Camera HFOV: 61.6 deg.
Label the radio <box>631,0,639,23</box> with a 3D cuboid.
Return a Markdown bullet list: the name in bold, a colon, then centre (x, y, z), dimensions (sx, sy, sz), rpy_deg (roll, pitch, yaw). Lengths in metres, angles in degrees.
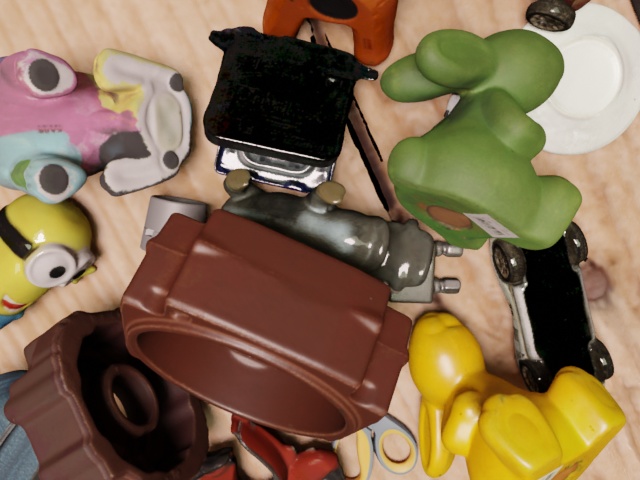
- **radio**: centre (0.339, -0.190, 0.425), dimensions (0.131, 0.073, 0.229), rpy_deg (-26, 99, 6)

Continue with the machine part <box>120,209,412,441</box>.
- **machine part**: centre (-0.048, 0.079, 0.421), dimensions (0.201, 0.201, 0.087), rpy_deg (23, 58, -4)

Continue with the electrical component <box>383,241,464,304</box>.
- **electrical component**: centre (0.084, 0.026, 0.499), dimensions (0.094, 0.021, 0.063), rpy_deg (1, 101, 2)

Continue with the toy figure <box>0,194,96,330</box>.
- **toy figure**: centre (-0.287, 0.029, 0.480), dimensions (0.180, 0.082, 0.089), rpy_deg (-30, 99, 9)

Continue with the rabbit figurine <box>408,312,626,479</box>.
- **rabbit figurine**: centre (0.142, 0.141, 0.467), dimensions (0.122, 0.173, 0.162), rpy_deg (-21, 139, -24)

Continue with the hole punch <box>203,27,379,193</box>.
- **hole punch**: centre (-0.031, -0.103, 0.454), dimensions (0.142, 0.092, 0.116), rpy_deg (12, 70, 2)

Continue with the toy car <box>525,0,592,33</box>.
- **toy car**: centre (0.146, -0.233, 0.391), dimensions (0.202, 0.053, 0.089), rpy_deg (20, 92, -36)

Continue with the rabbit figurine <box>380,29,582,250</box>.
- **rabbit figurine**: centre (0.123, -0.095, 0.425), dimensions (0.159, 0.121, 0.170), rpy_deg (29, 77, -14)

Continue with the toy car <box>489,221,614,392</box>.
- **toy car**: centre (0.208, 0.061, 0.487), dimensions (0.073, 0.056, 0.201), rpy_deg (-18, 101, -2)

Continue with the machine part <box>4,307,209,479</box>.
- **machine part**: centre (-0.168, 0.140, 0.450), dimensions (0.056, 0.179, 0.179), rpy_deg (-33, 98, 11)

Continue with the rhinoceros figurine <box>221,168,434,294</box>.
- **rhinoceros figurine**: centre (-0.001, -0.001, 0.453), dimensions (0.190, 0.112, 0.073), rpy_deg (12, 78, 12)

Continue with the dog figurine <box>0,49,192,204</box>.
- **dog figurine**: centre (-0.241, -0.096, 0.450), dimensions (0.219, 0.191, 0.108), rpy_deg (8, 107, 34)

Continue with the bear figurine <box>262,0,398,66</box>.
- **bear figurine**: centre (0.025, -0.258, 0.414), dimensions (0.120, 0.132, 0.195), rpy_deg (11, 83, -2)

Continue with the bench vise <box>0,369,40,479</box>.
- **bench vise**: centre (-0.333, 0.194, 0.498), dimensions (0.241, 0.129, 0.223), rpy_deg (36, 110, 15)

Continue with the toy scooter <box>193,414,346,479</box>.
- **toy scooter**: centre (-0.077, 0.227, 0.515), dimensions (0.184, 0.075, 0.135), rpy_deg (-28, 100, 3)
